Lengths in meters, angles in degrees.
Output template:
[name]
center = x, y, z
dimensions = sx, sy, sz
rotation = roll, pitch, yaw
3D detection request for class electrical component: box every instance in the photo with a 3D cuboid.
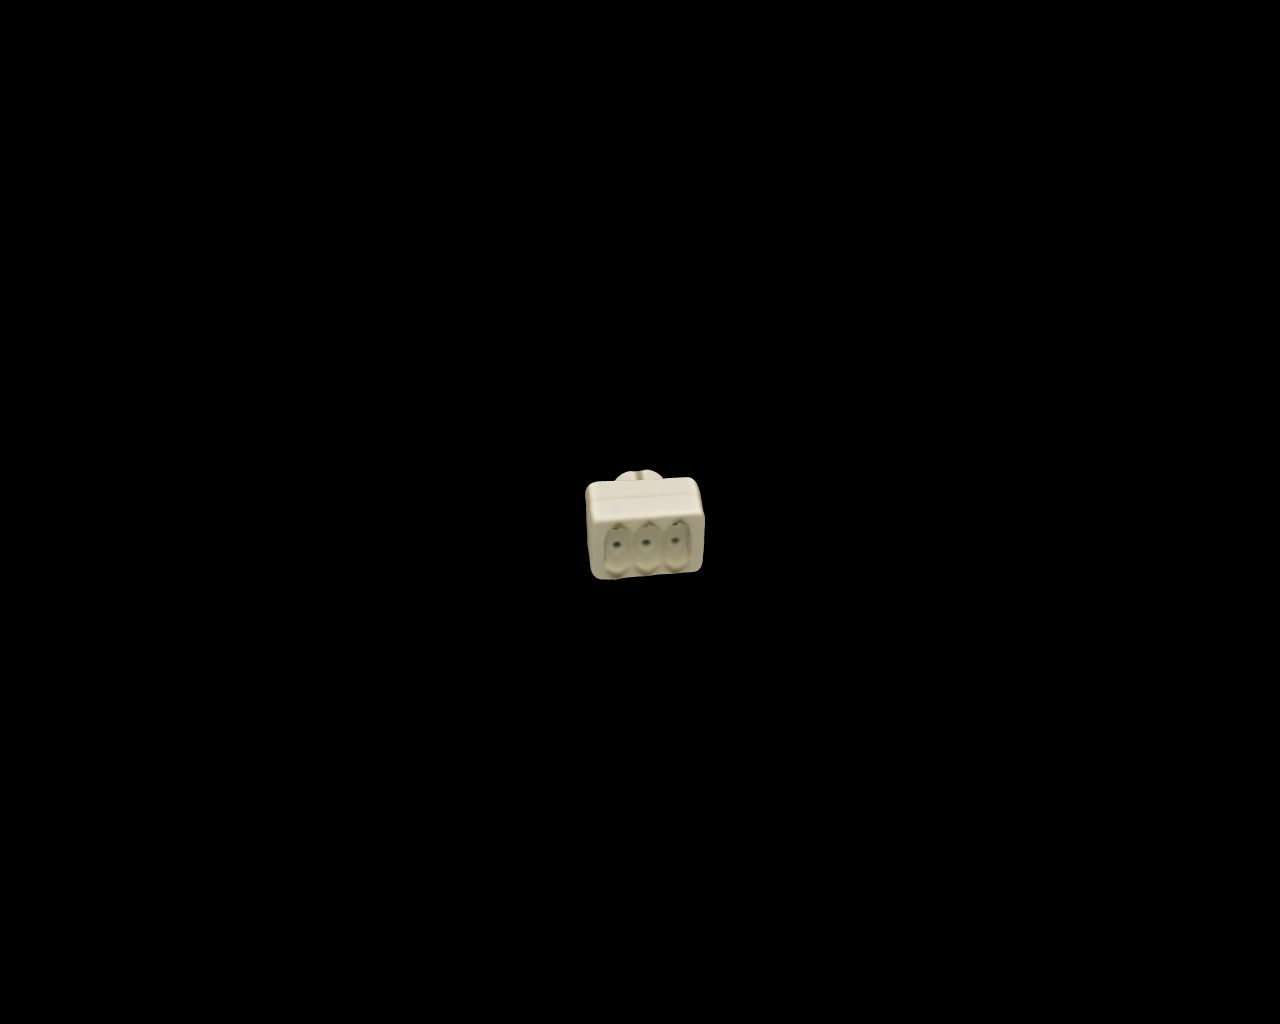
[electrical component]
center = 0.001, -0.003, 0.650
dimensions = 0.066, 0.047, 0.077
rotation = -4, 39, -4
